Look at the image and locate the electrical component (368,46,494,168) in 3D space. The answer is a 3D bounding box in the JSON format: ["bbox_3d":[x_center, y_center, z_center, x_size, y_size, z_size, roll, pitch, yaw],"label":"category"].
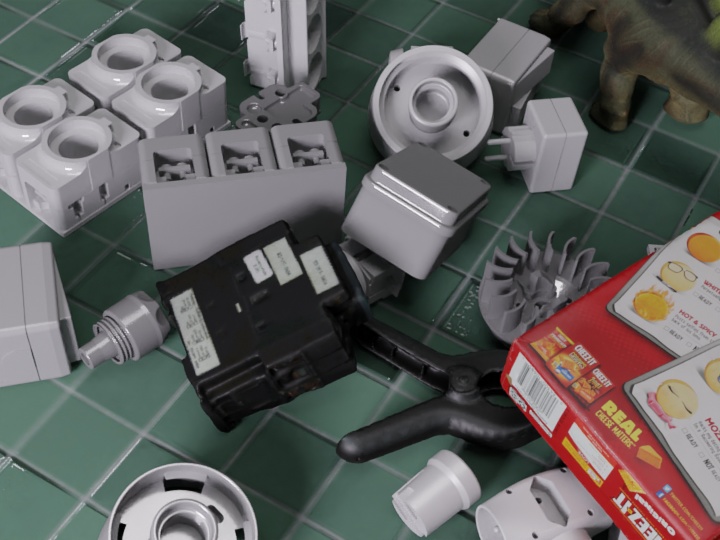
[{"bbox_3d":[0.060,-0.134,0.892,0.108,0.060,0.108,0,87,2],"label":"electrical component"}]

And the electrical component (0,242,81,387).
[{"bbox_3d":[-0.236,0.025,0.767,0.061,0.061,0.096,-9,50,-12],"label":"electrical component"}]

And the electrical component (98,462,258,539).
[{"bbox_3d":[-0.113,0.170,0.666,0.099,0.064,0.099,8,57,-12],"label":"electrical component"}]

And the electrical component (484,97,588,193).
[{"bbox_3d":[0.142,-0.103,0.904,0.077,0.065,0.047,-6,50,-10],"label":"electrical component"}]

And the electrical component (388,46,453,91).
[{"bbox_3d":[0.053,-0.166,0.957,0.057,0.058,0.078,4,57,-1],"label":"electrical component"}]

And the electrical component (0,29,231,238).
[{"bbox_3d":[-0.212,-0.123,0.898,0.105,0.060,0.186,34,55,23],"label":"electrical component"}]

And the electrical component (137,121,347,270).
[{"bbox_3d":[-0.091,-0.061,0.834,0.150,0.089,0.061,-7,50,-10],"label":"electrical component"}]

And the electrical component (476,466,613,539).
[{"bbox_3d":[0.126,0.171,0.680,0.077,0.043,0.079,-17,52,-18],"label":"electrical component"}]

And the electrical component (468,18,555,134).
[{"bbox_3d":[0.127,-0.169,0.962,0.061,0.061,0.096,27,52,18],"label":"electrical component"}]

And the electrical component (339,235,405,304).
[{"bbox_3d":[0.000,0.000,0.818,0.055,0.048,0.066,-28,56,-34],"label":"electrical component"}]

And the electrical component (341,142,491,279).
[{"bbox_3d":[0.046,-0.048,0.819,0.078,0.057,0.113,32,25,10],"label":"electrical component"}]

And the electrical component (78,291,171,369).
[{"bbox_3d":[-0.170,0.047,0.766,0.062,0.043,0.043,-36,60,-28],"label":"electrical component"}]

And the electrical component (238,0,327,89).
[{"bbox_3d":[-0.067,-0.214,0.948,0.063,0.121,0.078,16,50,13],"label":"electrical component"}]

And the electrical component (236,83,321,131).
[{"bbox_3d":[-0.068,-0.113,0.903,0.058,0.057,0.078,37,56,24],"label":"electrical component"}]

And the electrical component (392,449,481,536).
[{"bbox_3d":[0.049,0.146,0.700,0.046,0.040,0.040,-34,59,-23],"label":"electrical component"}]

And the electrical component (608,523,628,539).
[{"bbox_3d":[0.203,0.171,0.686,0.081,0.043,0.043,11,49,5],"label":"electrical component"}]

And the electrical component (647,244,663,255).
[{"bbox_3d":[0.278,0.024,0.806,0.121,0.063,0.078,4,49,-1],"label":"electrical component"}]
